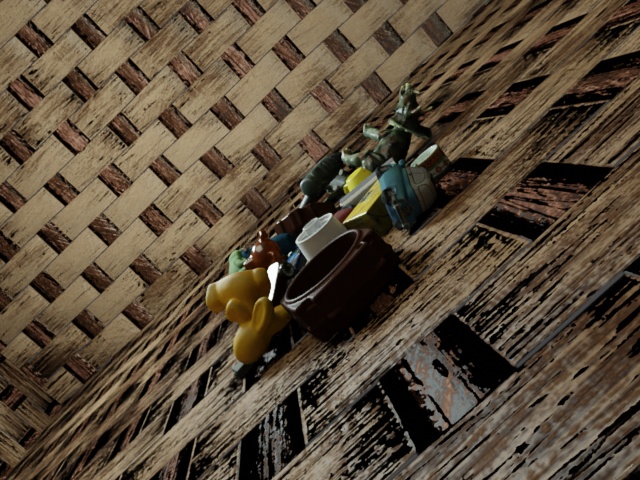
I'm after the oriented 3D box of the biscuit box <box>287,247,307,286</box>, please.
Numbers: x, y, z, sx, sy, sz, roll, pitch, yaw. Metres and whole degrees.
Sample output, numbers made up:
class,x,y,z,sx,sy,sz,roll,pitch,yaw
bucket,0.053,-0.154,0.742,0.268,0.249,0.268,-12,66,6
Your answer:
class,x,y,z,sx,sy,sz,roll,pitch,yaw
biscuit box,-0.044,0.063,1.297,0.059,0.062,0.203,-41,11,19

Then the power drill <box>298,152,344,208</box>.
class,x,y,z,sx,sy,sz,roll,pitch,yaw
power drill,-0.006,-0.145,1.581,0.207,0.086,0.232,-57,-4,32

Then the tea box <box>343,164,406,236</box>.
class,x,y,z,sx,sy,sz,roll,pitch,yaw
tea box,0.137,-0.079,1.171,0.169,0.068,0.098,-52,15,-32

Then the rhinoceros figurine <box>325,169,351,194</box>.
class,x,y,z,sx,sy,sz,roll,pitch,yaw
rhinoceros figurine,0.063,-0.181,1.708,0.190,0.112,0.073,19,91,63

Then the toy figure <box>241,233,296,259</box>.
class,x,y,z,sx,sy,sz,roll,pitch,yaw
toy figure,-0.135,0.025,1.375,0.155,0.064,0.058,-21,43,24

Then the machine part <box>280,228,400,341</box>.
class,x,y,z,sx,sy,sz,roll,pitch,yaw
machine part,0.029,0.072,0.955,0.201,0.087,0.201,-44,11,-11

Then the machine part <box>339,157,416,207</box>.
class,x,y,z,sx,sy,sz,roll,pitch,yaw
machine part,0.134,-0.118,1.297,0.243,0.079,0.079,-38,12,17

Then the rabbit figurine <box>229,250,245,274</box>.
class,x,y,z,sx,sy,sz,roll,pitch,yaw
rabbit figurine,-0.209,0.074,1.674,0.170,0.121,0.159,-41,18,28

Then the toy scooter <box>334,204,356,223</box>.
class,x,y,z,sx,sy,sz,roll,pitch,yaw
toy scooter,0.027,-0.001,1.256,0.184,0.075,0.135,-37,12,43

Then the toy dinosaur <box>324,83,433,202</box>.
class,x,y,z,sx,sy,sz,roll,pitch,yaw
toy dinosaur,0.169,-0.223,1.468,0.192,0.131,0.404,24,80,54

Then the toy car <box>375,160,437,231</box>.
class,x,y,z,sx,sy,sz,roll,pitch,yaw
toy car,0.172,-0.094,1.035,0.103,0.109,0.162,-23,25,12

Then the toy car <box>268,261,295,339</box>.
class,x,y,z,sx,sy,sz,roll,pitch,yaw
toy car,-0.100,0.138,1.146,0.089,0.053,0.202,-25,47,42

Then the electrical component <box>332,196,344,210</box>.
class,x,y,z,sx,sy,sz,roll,pitch,yaw
electrical component,0.047,-0.083,1.556,0.102,0.045,0.078,-31,16,49

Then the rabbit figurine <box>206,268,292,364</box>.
class,x,y,z,sx,sy,sz,roll,pitch,yaw
rabbit figurine,-0.127,0.150,1.046,0.162,0.121,0.173,-20,62,32

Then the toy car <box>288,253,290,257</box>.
class,x,y,z,sx,sy,sz,roll,pitch,yaw
toy car,-0.003,-0.004,1.412,0.202,0.056,0.073,-36,13,33

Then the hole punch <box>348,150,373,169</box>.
class,x,y,z,sx,sy,sz,roll,pitch,yaw
hole punch,0.152,-0.232,1.637,0.116,0.092,0.142,-35,10,23

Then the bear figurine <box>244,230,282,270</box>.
class,x,y,z,sx,sy,sz,roll,pitch,yaw
bear figurine,-0.147,0.080,1.291,0.132,0.120,0.195,-25,-32,-13

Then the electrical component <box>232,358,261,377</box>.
class,x,y,z,sx,sy,sz,roll,pitch,yaw
electrical component,-0.148,0.249,1.083,0.063,0.021,0.094,-48,13,-21

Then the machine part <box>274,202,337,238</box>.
class,x,y,z,sx,sy,sz,roll,pitch,yaw
machine part,-0.033,-0.042,1.476,0.179,0.056,0.179,-22,-16,-7

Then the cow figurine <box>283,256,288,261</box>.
class,x,y,z,sx,sy,sz,roll,pitch,yaw
cow figurine,-0.169,0.094,1.565,0.127,0.085,0.195,-15,32,55
